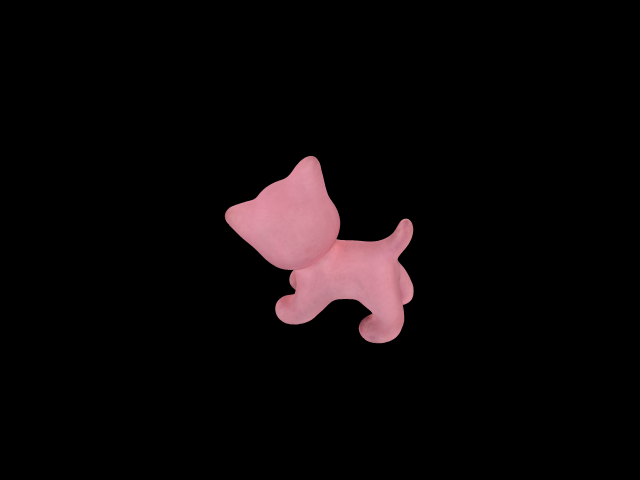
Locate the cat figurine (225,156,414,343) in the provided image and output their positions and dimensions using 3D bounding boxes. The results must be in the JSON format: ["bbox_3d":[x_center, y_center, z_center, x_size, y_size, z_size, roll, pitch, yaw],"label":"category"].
[{"bbox_3d":[0.004,0.001,0.400,0.127,0.118,0.067,8,35,11],"label":"cat figurine"}]
